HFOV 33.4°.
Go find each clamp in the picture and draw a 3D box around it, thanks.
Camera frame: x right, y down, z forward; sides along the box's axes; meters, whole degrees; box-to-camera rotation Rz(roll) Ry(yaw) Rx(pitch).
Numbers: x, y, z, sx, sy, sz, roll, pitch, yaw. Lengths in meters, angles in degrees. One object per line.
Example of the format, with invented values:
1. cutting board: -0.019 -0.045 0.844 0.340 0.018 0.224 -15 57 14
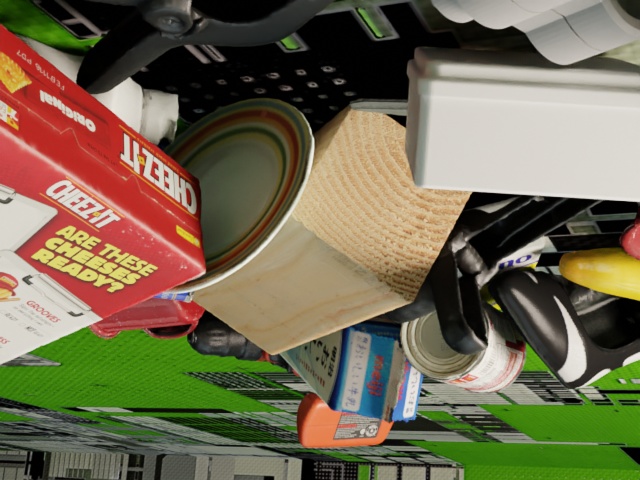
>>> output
1. clamp: 0.096 0.005 0.645 0.036 0.164 0.210 52 164 -9
2. clamp: -0.066 -0.106 0.479 0.171 0.039 0.120 1 164 13

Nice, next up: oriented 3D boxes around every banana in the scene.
1. banana: 0.262 0.035 0.750 0.197 0.037 0.070 13 162 -27

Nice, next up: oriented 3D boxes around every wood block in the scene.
1. wood block: -0.005 0.000 0.688 0.090 0.090 0.206 36 155 -12

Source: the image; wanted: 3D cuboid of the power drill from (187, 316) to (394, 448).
1. power drill: -0.022 0.129 1.057 0.184 0.057 0.188 2 -153 -29

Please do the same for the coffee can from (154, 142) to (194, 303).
1. coffee can: -0.146 -0.018 0.678 0.140 0.103 0.103 7 163 -12

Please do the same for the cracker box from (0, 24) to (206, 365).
1. cracker box: -0.192 -0.005 0.548 0.214 0.072 0.164 -24 142 23

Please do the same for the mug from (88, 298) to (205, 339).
1. mug: -0.138 0.040 0.876 0.082 0.093 0.117 -6 130 18

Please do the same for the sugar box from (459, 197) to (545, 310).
1. sugar box: 0.114 0.022 0.820 0.093 0.048 0.176 -14 165 1

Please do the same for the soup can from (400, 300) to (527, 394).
1. soup can: 0.108 0.077 0.795 0.069 0.068 0.102 -4 166 25

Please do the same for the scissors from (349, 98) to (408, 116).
1. scissors: 0.125 -0.075 0.577 0.201 0.016 0.096 8 162 -13

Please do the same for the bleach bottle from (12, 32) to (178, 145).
1. bleach bottle: -0.199 -0.082 0.556 0.250 0.068 0.103 5 158 -15

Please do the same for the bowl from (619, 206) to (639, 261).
1. bowl: 0.263 -0.025 0.641 0.162 0.055 0.162 4 163 1
